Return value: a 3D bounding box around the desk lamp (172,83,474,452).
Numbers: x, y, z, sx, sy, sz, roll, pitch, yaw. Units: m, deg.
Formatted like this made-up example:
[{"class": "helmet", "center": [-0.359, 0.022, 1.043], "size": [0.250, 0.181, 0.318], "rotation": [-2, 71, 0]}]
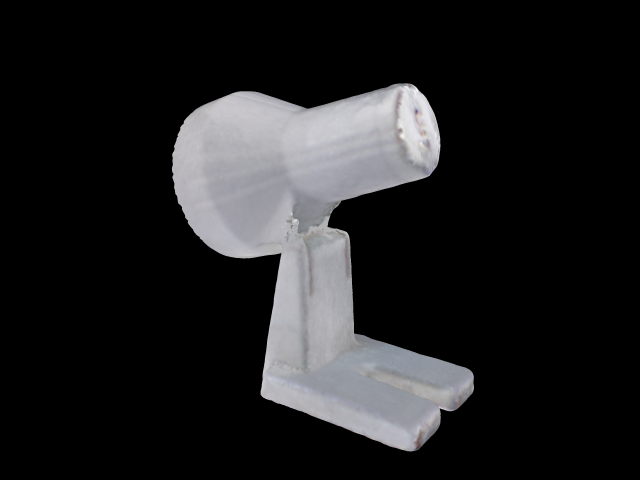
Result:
[{"class": "desk lamp", "center": [0.004, 0.001, 0.400], "size": [0.202, 0.214, 0.118], "rotation": [10, 18, 33]}]
